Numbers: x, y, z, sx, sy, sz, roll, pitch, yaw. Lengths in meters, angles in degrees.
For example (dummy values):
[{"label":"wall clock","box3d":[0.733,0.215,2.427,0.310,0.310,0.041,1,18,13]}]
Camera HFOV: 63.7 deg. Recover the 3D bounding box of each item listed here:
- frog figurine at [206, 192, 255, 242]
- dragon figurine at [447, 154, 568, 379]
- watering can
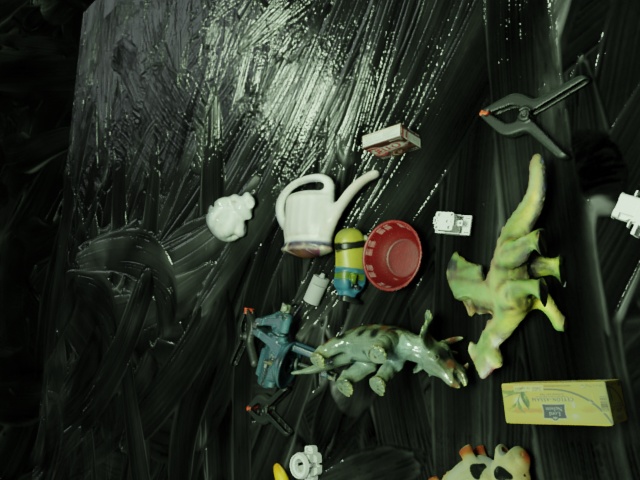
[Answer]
[{"label":"frog figurine","box3d":[-0.263,-0.071,1.569,0.158,0.124,0.137,-22,99,28]},{"label":"dragon figurine","box3d":[0.339,0.055,0.994,0.241,0.121,0.415,-13,69,48]},{"label":"watering can","box3d":[0.004,-0.067,1.323,0.346,0.103,0.226,-5,77,43]}]
